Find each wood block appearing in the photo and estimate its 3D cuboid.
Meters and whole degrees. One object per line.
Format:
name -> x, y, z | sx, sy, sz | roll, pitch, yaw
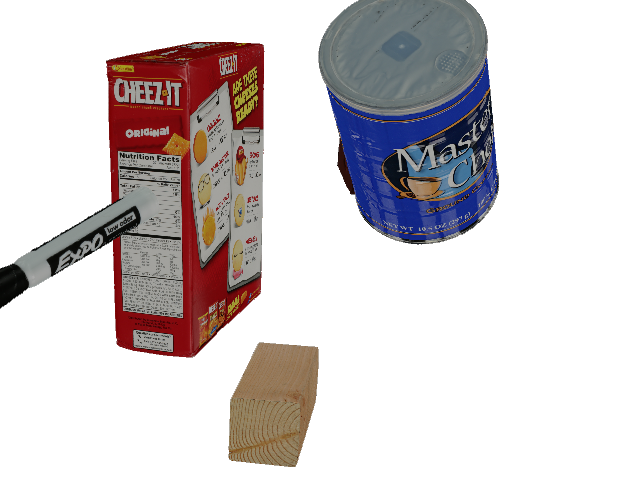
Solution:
wood block -> -0.059, 0.216, 1.441 | 0.091, 0.090, 0.206 | 5, 15, 5

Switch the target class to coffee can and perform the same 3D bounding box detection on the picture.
coffee can -> 0.061, -0.079, 0.696 | 0.103, 0.102, 0.140 | 0, -34, 13

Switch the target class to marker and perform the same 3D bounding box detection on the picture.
marker -> -0.138, 0.004, 0.582 | 0.020, 0.020, 0.120 | 0, 27, 46

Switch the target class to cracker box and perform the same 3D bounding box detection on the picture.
cracker box -> -0.100, -0.039, 0.818 | 0.072, 0.214, 0.164 | 5, 15, 14

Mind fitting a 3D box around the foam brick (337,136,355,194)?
foam brick -> 0.048, -0.087, 0.937 | 0.051, 0.078, 0.053 | -4, 36, -12
